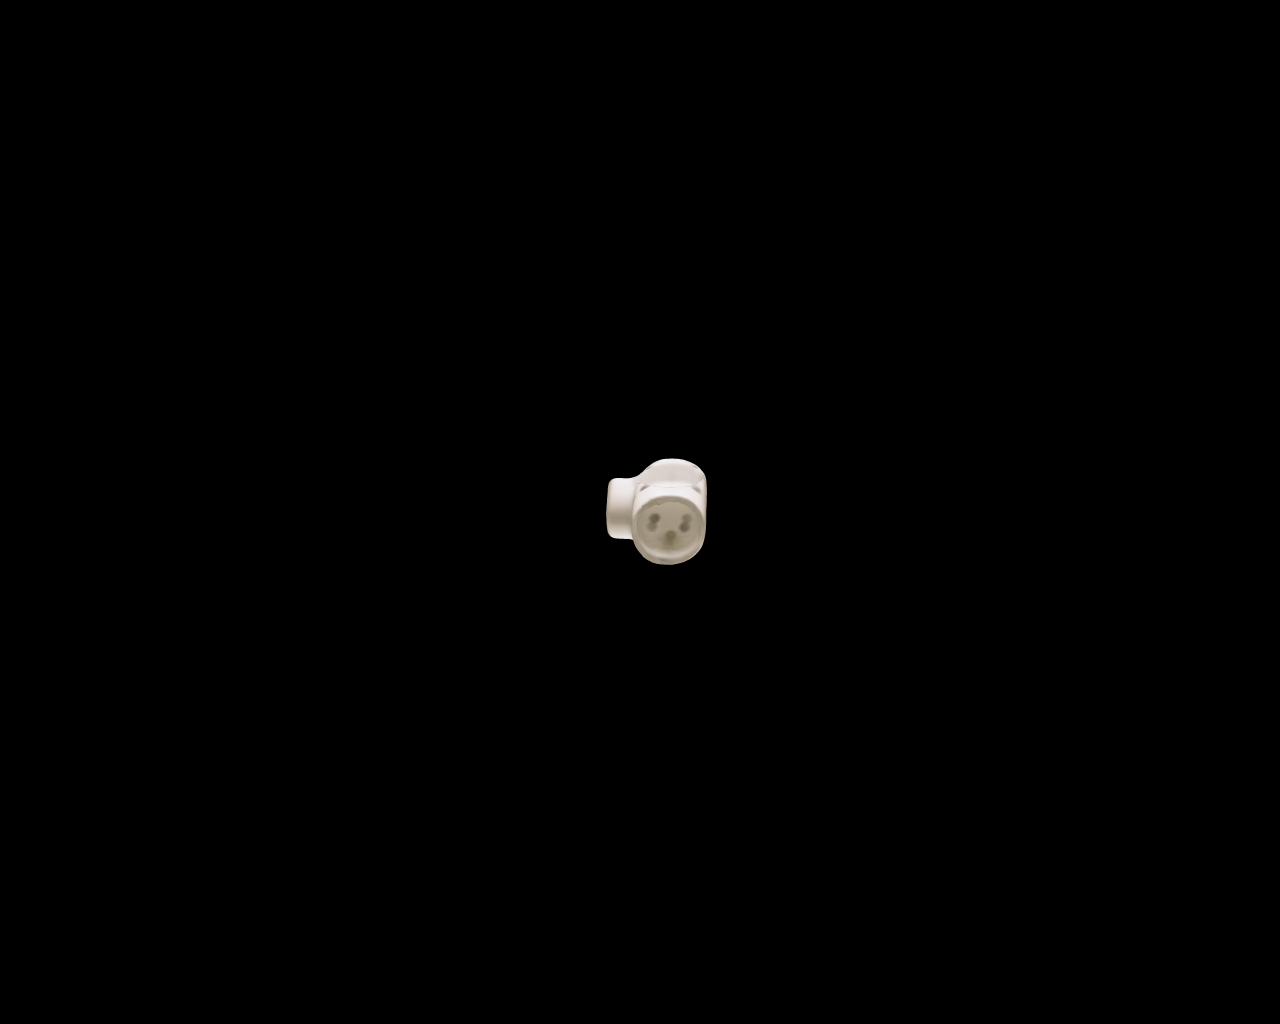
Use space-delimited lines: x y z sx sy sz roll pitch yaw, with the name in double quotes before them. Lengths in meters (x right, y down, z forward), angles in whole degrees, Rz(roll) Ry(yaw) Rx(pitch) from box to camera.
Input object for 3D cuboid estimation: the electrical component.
"electrical component" 0.001 -0.003 0.650 0.079 0.044 0.077 1 20 3
